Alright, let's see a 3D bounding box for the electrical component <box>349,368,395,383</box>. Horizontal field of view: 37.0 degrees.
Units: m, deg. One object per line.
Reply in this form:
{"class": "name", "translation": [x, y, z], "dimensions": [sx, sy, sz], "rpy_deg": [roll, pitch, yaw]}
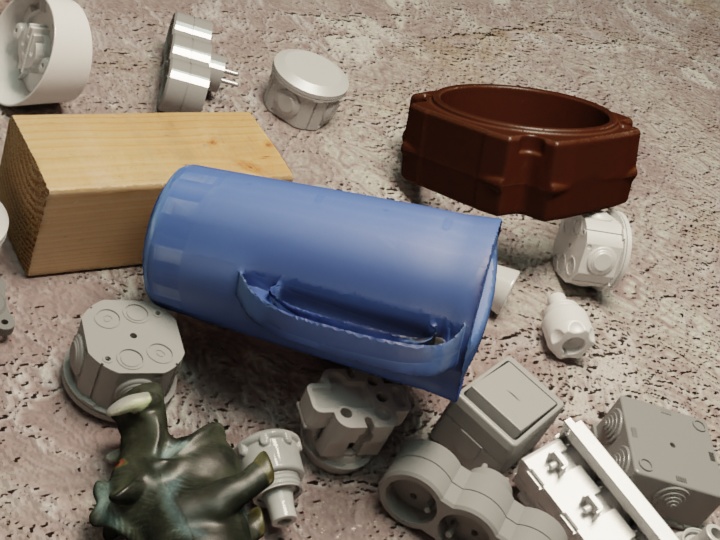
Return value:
{"class": "electrical component", "translation": [0.014, 0.035, 0.859], "dimensions": [0.100, 0.048, 0.099], "rpy_deg": [25, 72, -2]}

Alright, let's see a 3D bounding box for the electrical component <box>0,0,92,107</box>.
{"class": "electrical component", "translation": [-0.280, -0.192, 0.942], "dimensions": [0.064, 0.099, 0.099], "rpy_deg": [-6, 48, -43]}

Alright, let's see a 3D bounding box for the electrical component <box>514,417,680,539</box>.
{"class": "electrical component", "translation": [0.173, 0.181, 0.796], "dimensions": [0.063, 0.078, 0.121], "rpy_deg": [-25, 58, -20]}

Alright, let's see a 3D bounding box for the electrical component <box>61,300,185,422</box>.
{"class": "electrical component", "translation": [-0.164, 0.062, 0.749], "dimensions": [0.080, 0.051, 0.080], "rpy_deg": [16, 39, -14]}

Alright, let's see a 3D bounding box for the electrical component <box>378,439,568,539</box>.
{"class": "electrical component", "translation": [0.087, 0.167, 0.773], "dimensions": [0.138, 0.052, 0.073], "rpy_deg": [32, 38, 7]}

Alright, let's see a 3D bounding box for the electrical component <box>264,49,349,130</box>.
{"class": "electrical component", "translation": [-0.056, -0.185, 1.099], "dimensions": [0.080, 0.051, 0.080], "rpy_deg": [16, 39, -14]}

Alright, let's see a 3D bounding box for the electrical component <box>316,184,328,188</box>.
{"class": "electrical component", "translation": [-0.034, -0.042, 0.944], "dimensions": [0.055, 0.055, 0.047], "rpy_deg": [-13, 49, -40]}

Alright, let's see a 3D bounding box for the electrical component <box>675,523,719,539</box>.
{"class": "electrical component", "translation": [0.250, 0.214, 0.806], "dimensions": [0.043, 0.062, 0.043], "rpy_deg": [16, 39, -14]}

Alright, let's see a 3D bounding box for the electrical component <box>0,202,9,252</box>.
{"class": "electrical component", "translation": [-0.297, -0.025, 0.772], "dimensions": [0.080, 0.051, 0.080], "rpy_deg": [16, 39, -14]}

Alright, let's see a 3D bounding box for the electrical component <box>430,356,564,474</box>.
{"class": "electrical component", "translation": [0.113, 0.112, 0.845], "dimensions": [0.062, 0.061, 0.096], "rpy_deg": [42, 40, 19]}

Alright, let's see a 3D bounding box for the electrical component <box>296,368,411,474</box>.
{"class": "electrical component", "translation": [-0.010, 0.110, 0.778], "dimensions": [0.078, 0.057, 0.058], "rpy_deg": [3, 44, -28]}

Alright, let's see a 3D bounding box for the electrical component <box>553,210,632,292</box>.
{"class": "electrical component", "translation": [0.228, -0.021, 1.053], "dimensions": [0.051, 0.080, 0.080], "rpy_deg": [8, 41, -15]}

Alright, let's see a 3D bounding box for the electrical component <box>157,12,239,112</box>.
{"class": "electrical component", "translation": [-0.154, -0.196, 1.053], "dimensions": [0.074, 0.052, 0.138], "rpy_deg": [14, 40, -17]}

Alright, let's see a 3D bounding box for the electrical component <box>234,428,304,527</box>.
{"class": "electrical component", "translation": [-0.058, 0.142, 0.726], "dimensions": [0.048, 0.048, 0.062], "rpy_deg": [2, 51, -28]}

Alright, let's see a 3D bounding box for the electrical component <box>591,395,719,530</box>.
{"class": "electrical component", "translation": [0.244, 0.157, 0.880], "dimensions": [0.100, 0.048, 0.099], "rpy_deg": [18, 39, -12]}

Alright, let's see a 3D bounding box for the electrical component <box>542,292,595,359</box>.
{"class": "electrical component", "translation": [0.186, 0.047, 0.978], "dimensions": [0.043, 0.043, 0.062], "rpy_deg": [12, 39, -19]}

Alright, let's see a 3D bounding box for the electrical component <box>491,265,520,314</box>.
{"class": "electrical component", "translation": [0.107, 0.007, 0.982], "dimensions": [0.065, 0.044, 0.044], "rpy_deg": [27, 37, 8]}
